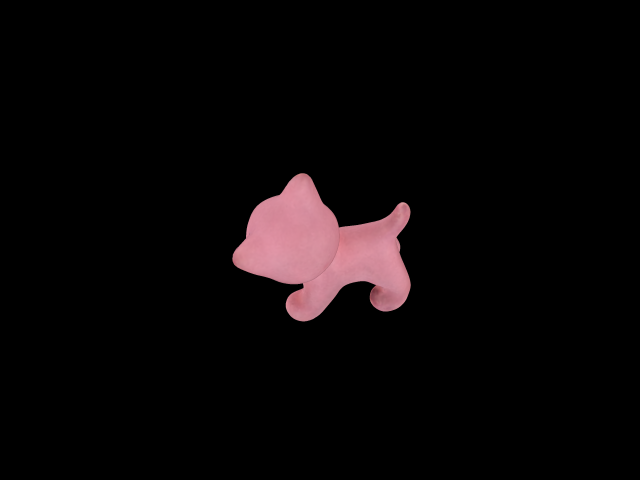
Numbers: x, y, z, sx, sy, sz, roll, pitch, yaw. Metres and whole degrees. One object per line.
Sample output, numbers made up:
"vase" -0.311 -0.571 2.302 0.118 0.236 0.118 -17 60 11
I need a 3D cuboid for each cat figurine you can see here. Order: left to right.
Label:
"cat figurine" 0.004 0.001 0.400 0.128 0.118 0.067 -9 54 -7
